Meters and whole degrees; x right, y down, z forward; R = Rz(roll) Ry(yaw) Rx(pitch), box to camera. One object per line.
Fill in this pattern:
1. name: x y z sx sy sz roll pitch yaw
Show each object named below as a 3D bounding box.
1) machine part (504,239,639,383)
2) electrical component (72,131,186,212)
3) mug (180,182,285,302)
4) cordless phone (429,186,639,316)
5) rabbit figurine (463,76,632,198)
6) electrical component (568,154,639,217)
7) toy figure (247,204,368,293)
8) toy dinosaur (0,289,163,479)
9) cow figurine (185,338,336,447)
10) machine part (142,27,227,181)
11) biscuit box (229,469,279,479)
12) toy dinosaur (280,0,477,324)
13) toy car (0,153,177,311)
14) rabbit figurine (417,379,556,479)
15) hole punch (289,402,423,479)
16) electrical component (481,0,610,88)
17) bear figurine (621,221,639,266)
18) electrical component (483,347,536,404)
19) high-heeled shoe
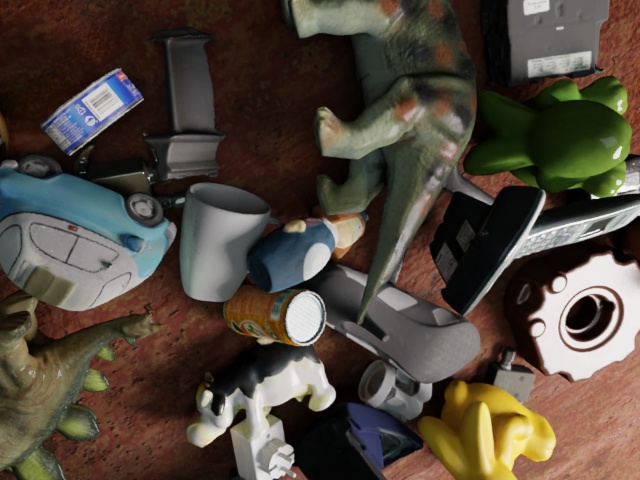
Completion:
1. machine part: 0.318 0.088 0.658 0.179 0.056 0.179 -4 107 -12
2. electrical component: -0.186 -0.056 0.518 0.102 0.045 0.078 -16 137 -4
3. mug: -0.093 0.007 0.542 0.109 0.081 0.107 8 113 -33
4. cordless phone: 0.216 0.001 0.538 0.184 0.089 0.146 -11 150 -10
5. rabbit figurine: 0.223 -0.104 0.508 0.159 0.170 0.121 9 101 11
6. electrical component: 0.347 -0.062 0.624 0.119 0.048 0.074 -10 108 -7
7. toy figure: -0.002 -0.001 0.535 0.154 0.064 0.058 -32 77 -34
8. toy dinosaur: -0.356 0.195 0.524 0.471 0.105 0.198 -26 113 1
9. cow figurine: -0.076 0.159 0.589 0.167 0.068 0.098 -20 104 -9
10. machine part: -0.125 -0.125 0.498 0.084 0.039 0.138 -10 103 -51
11. biscuit box: -0.059 0.322 0.568 0.059 0.203 0.062 -13 107 -9
12. toy dinosaur: 0.075 -0.143 0.477 0.192 0.131 0.404 -12 98 -2
13. toy car: -0.214 0.005 0.466 0.161 0.103 0.109 28 129 -30
14. rabbit figurine: 0.191 0.245 0.605 0.122 0.173 0.162 -26 113 26
15. hole punch: 0.041 0.241 0.617 0.116 0.092 0.142 47 134 7
16. electrical component: 0.227 -0.228 0.545 0.115 0.058 0.134 -9 108 -11
17. bear figurine: 0.463 -0.018 0.622 0.196 0.132 0.120 -36 117 6
18. electrical component: 0.243 0.182 0.687 0.063 0.021 0.094 8 103 -14
19. high-heeled shoe: 0.080 0.086 0.618 0.248 0.145 0.086 24 100 -46
